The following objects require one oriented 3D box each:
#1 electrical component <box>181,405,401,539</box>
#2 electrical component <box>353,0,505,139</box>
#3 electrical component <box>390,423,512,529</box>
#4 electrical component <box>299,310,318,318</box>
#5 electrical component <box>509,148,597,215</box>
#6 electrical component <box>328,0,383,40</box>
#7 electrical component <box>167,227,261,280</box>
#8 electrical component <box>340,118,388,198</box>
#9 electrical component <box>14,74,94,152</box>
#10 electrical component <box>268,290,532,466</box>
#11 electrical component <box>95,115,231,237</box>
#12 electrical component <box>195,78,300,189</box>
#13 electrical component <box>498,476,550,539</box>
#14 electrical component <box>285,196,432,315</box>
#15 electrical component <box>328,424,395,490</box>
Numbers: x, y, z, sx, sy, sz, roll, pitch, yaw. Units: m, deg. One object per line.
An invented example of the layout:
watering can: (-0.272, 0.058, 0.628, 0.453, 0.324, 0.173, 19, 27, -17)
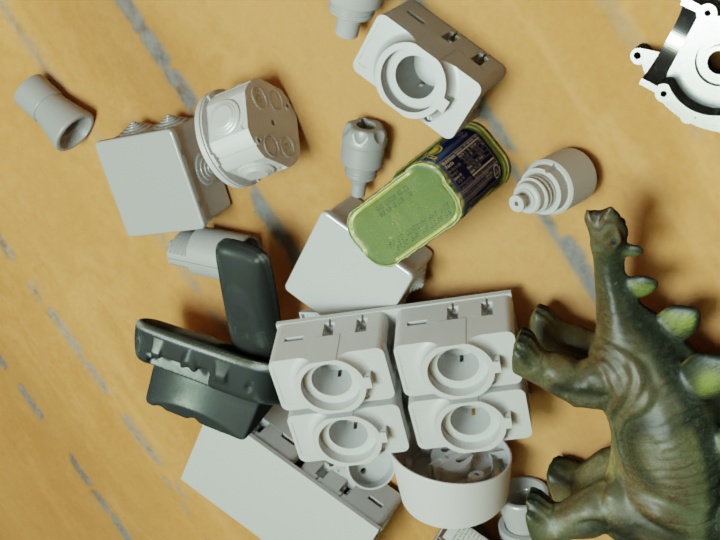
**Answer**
electrical component: (-0.064, 0.200, 1.005, 0.186, 0.060, 0.105, 34, 127, 11)
electrical component: (0.047, -0.141, 0.761, 0.089, 0.056, 0.050, 38, 128, 8)
electrical component: (0.075, 0.161, 0.879, 0.099, 0.099, 0.064, 10, 125, 26)
electrical component: (-0.031, 0.077, 0.918, 0.042, 0.064, 0.081, -2, 113, 30)
electrical component: (0.131, -0.057, 0.746, 0.040, 0.078, 0.040, 23, 125, 37)
electrical component: (-0.004, -0.196, 0.771, 0.048, 0.048, 0.062, 28, 133, 15)
electrical component: (-0.132, -0.015, 0.941, 0.081, 0.043, 0.043, 11, 120, 25)
electrical component: (0.002, -0.085, 0.832, 0.035, 0.035, 0.061, 21, 126, 20)
electrical component: (-0.276, -0.143, 0.961, 0.065, 0.044, 0.044, 43, 128, 10)
electrical component: (0.033, 0.088, 0.837, 0.186, 0.060, 0.105, -8, 122, 11)
electrical component: (-0.167, -0.081, 0.924, 0.100, 0.048, 0.099, -4, 112, 32)
electrical component: (-0.088, -0.108, 0.844, 0.051, 0.080, 0.080, -16, 106, 30)
electrical component: (0.138, 0.208, 0.900, 0.045, 0.045, 0.055, 6, 118, 28)
electrical component: (0.000, 0.000, 0.868, 0.100, 0.048, 0.099, 36, 127, 9)
electrical component: (0.008, 0.143, 0.930, 0.044, 0.077, 0.079, 24, 88, -13)
